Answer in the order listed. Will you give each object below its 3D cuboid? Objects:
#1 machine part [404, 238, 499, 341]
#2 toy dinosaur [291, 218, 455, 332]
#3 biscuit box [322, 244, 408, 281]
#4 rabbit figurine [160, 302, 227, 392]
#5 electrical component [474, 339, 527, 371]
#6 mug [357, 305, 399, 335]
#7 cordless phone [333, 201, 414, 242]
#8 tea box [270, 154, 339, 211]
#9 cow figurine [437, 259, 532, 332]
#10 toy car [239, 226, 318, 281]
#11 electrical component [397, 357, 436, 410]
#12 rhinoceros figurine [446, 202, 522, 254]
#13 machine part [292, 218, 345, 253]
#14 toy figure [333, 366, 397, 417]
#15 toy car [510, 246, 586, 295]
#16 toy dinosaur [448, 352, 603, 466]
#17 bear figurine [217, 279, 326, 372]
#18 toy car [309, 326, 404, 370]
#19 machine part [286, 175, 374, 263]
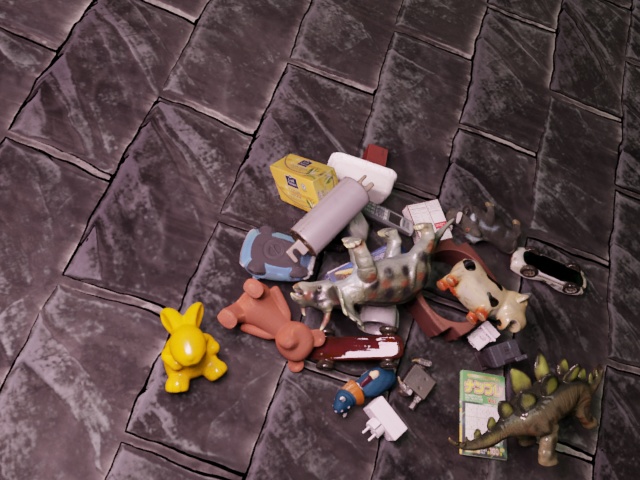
[{"bbox_3d":[0.295,0.115,1.238,0.201,0.087,0.201,-31,80,-22],"label":"machine part"},{"bbox_3d":[0.147,0.072,1.123,0.405,0.131,0.192,-11,96,-23],"label":"toy dinosaur"},{"bbox_3d":[0.107,0.068,1.225,0.203,0.062,0.059,-25,77,-20],"label":"biscuit box"},{"bbox_3d":[-0.246,0.202,1.029,0.122,0.173,0.162,-7,75,-12],"label":"rabbit figurine"},{"bbox_3d":[0.404,0.253,1.190,0.075,0.119,0.048,-14,72,-15],"label":"electrical component"},{"bbox_3d":[0.139,0.151,1.194,0.109,0.081,0.107,26,58,-29],"label":"mug"},{"bbox_3d":[0.124,-0.027,1.222,0.184,0.088,0.147,22,44,-5],"label":"cordless phone"},{"bbox_3d":[-0.031,-0.124,1.205,0.068,0.170,0.098,-34,124,-23],"label":"tea box"},{"bbox_3d":[0.366,0.121,1.164,0.127,0.085,0.195,-41,81,-18],"label":"cow figurine"},{"bbox_3d":[-0.088,0.042,1.167,0.162,0.103,0.109,11,67,1],"label":"toy car"},{"bbox_3d":[0.208,0.304,1.163,0.102,0.045,0.078,-40,80,-24],"label":"electrical component"},{"bbox_3d":[0.404,-0.030,1.334,0.190,0.073,0.112,27,71,-1],"label":"rhinoceros figurine"},{"bbox_3d":[-0.003,-0.004,1.244,0.139,0.039,0.084,13,58,-6],"label":"machine part"},{"bbox_3d":[0.088,0.314,1.123,0.154,0.058,0.064,-21,98,-23],"label":"toy figure"},{"bbox_3d":[0.568,0.076,1.335,0.202,0.056,0.073,22,58,-5],"label":"toy car"},{"bbox_3d":[0.453,0.354,1.123,0.471,0.105,0.198,-22,106,-28],"label":"toy dinosaur"},{"bbox_3d":[-0.093,0.180,1.103,0.196,0.132,0.120,44,95,10],"label":"bear figurine"},{"bbox_3d":[0.077,0.230,1.135,0.202,0.053,0.089,-6,68,15],"label":"toy car"},{"bbox_3d":[0.021,-0.049,1.110,0.079,0.079,0.243,44,75,6],"label":"machine part"}]
